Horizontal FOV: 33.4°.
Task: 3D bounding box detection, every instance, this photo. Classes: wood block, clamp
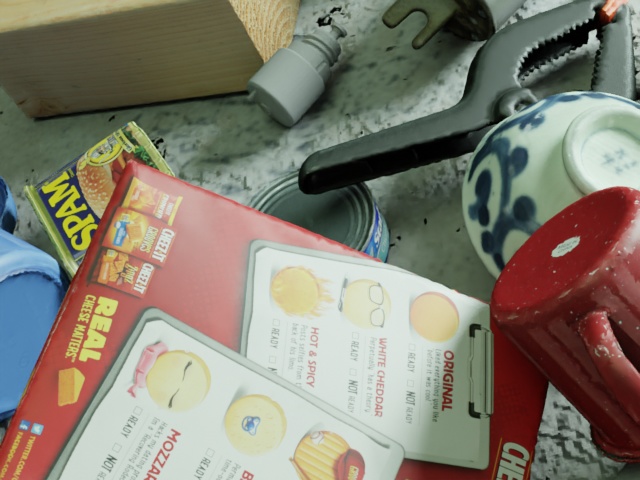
[{"bbox_3d":[-0.129,-0.156,0.741,0.206,0.090,0.090,-4,56,24],"label":"wood block"},{"bbox_3d":[0.099,-0.063,0.586,0.165,0.036,0.210,27,69,15],"label":"clamp"}]

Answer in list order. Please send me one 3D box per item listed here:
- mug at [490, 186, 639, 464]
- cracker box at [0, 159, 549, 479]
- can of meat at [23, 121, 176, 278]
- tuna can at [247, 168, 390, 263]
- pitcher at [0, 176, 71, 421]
[{"bbox_3d":[0.124,0.037,0.438,0.093,0.081,0.117,-39,14,25],"label":"mug"},{"bbox_3d":[-0.018,0.083,0.468,0.213,0.072,0.164,22,63,-8],"label":"cracker box"},{"bbox_3d":[-0.125,-0.017,0.667,0.084,0.057,0.102,-35,51,-4],"label":"can of meat"},{"bbox_3d":[-0.004,0.001,0.611,0.086,0.033,0.086,-13,53,17],"label":"tuna can"},{"bbox_3d":[-0.265,0.016,0.671,0.243,0.144,0.149,20,94,30],"label":"pitcher"}]
